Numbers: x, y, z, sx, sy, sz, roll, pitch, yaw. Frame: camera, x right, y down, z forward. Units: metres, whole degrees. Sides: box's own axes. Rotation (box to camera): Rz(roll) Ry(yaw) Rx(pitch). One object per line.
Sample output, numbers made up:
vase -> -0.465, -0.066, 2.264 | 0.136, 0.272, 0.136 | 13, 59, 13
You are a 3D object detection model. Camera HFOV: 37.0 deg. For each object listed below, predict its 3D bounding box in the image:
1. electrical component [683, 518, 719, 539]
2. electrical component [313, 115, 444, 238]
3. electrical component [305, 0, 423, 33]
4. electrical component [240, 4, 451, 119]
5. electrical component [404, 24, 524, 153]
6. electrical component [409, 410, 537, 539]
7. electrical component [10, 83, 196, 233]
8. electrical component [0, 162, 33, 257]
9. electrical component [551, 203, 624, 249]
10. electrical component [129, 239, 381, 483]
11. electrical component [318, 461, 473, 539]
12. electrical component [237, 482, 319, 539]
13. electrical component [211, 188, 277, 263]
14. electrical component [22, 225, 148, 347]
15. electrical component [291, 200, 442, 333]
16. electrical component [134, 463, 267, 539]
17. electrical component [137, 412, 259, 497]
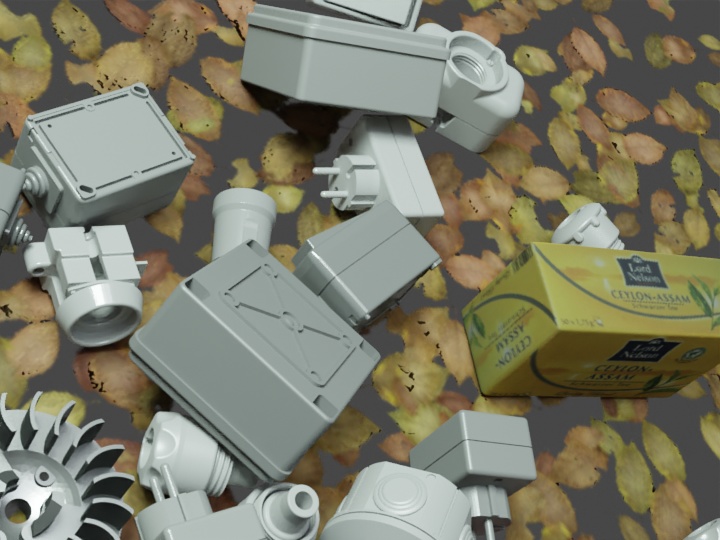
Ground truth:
electrical component -> 0.242, 0.196, 0.703 | 0.043, 0.043, 0.062 | -21, 74, -38
electrical component -> 0.004, -0.059, 0.732 | 0.076, 0.047, 0.083 | -3, 62, -32
electrical component -> 0.001, -0.219, 0.807 | 0.096, 0.061, 0.061 | 15, 10, -11
electrical component -> -0.012, -0.143, 0.737 | 0.109, 0.056, 0.109 | 3, 15, -29
electrical component -> 0.074, -0.141, 0.820 | 0.095, 0.059, 0.053 | 27, 50, -12
electrical component -> 0.067, 0.131, 0.630 | 0.047, 0.065, 0.076 | 10, 55, -24
electrical component -> -0.157, -0.058, 0.628 | 0.096, 0.061, 0.061 | -27, 76, -39
electrical component -> -0.223, -0.027, 0.569 | 0.096, 0.061, 0.061 | 22, 51, -16
electrical component -> 0.178, -0.016, 0.808 | 0.062, 0.048, 0.048 | 47, 48, -3
electrical component -> -0.055, 0.046, 0.595 | 0.109, 0.056, 0.109 | 42, 21, 1
electrical component -> 0.022, 0.148, 0.584 | 0.080, 0.080, 0.051 | 36, 43, -5
electrical component -> -0.042, 0.132, 0.568 | 0.043, 0.062, 0.043 | 15, 53, -21
electrical component -> -0.073, -0.022, 0.669 | 0.040, 0.040, 0.046 | 15, 60, -21
electrical component -> -0.149, 0.009, 0.600 | 0.066, 0.048, 0.055 | -4, 55, -32
electrical component -> 0.000, 0.000, 0.681 | 0.061, 0.061, 0.096 | 48, 49, 6
electrical component -> -0.087, 0.133, 0.527 | 0.047, 0.083, 0.075 | -9, 65, -34
electrical component -> -0.085, 0.102, 0.576 | 0.062, 0.043, 0.043 | 18, 53, -21
